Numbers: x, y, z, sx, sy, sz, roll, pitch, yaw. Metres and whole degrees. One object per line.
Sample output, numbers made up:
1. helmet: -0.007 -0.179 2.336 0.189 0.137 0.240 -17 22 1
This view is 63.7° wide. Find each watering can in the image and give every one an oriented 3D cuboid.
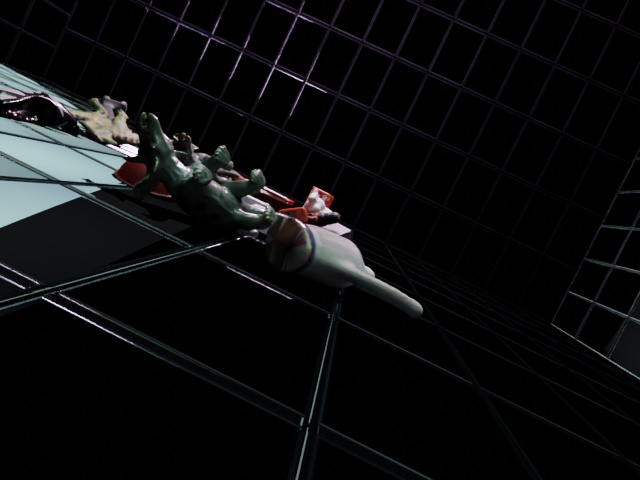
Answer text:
1. watering can: 0.028 0.046 0.999 0.223 0.104 0.351 20 6 -37

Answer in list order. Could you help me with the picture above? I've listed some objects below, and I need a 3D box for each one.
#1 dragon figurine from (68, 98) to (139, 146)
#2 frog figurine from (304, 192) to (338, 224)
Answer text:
1. dragon figurine: -0.695 -0.352 1.707 0.409 0.120 0.247 22 23 -15
2. frog figurine: 0.006 -0.093 1.845 0.122 0.158 0.139 2 11 9
